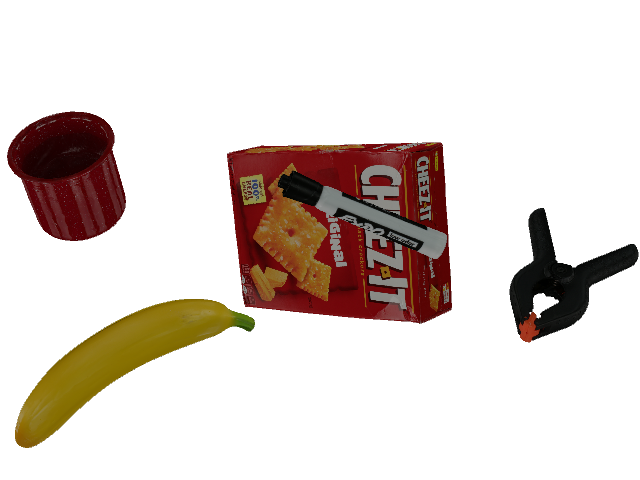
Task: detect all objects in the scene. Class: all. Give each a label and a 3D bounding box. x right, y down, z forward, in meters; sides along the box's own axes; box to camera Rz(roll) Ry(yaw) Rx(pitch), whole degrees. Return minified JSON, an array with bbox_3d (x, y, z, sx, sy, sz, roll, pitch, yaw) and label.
[{"bbox_3d":[0.015,-0.011,1.044,0.214,0.164,0.071,3,14,35],"label":"cracker box"},{"bbox_3d":[-0.144,0.090,0.776,0.198,0.069,0.037,-26,38,-2],"label":"banana"},{"bbox_3d":[-0.221,-0.063,0.955,0.093,0.117,0.081,-8,-44,-1],"label":"mug"},{"bbox_3d":[0.028,-0.018,0.718,0.121,0.020,0.020,22,-5,-12],"label":"marker"},{"bbox_3d":[0.239,0.033,1.105,0.120,0.039,0.171,27,50,30],"label":"clamp"}]
